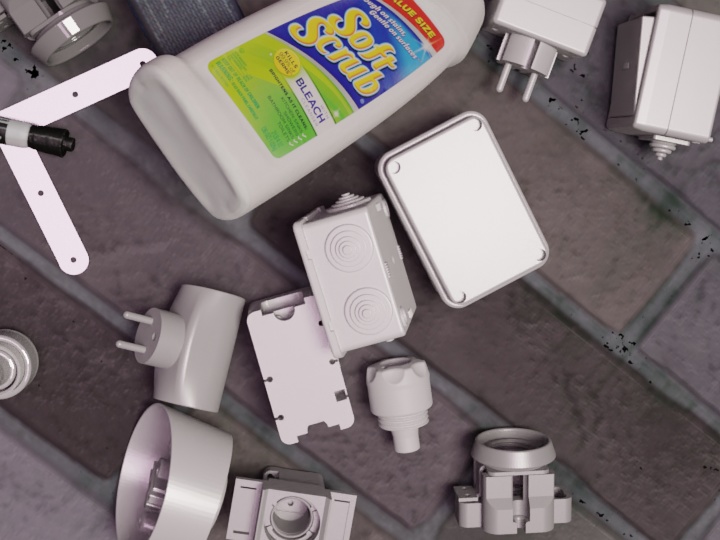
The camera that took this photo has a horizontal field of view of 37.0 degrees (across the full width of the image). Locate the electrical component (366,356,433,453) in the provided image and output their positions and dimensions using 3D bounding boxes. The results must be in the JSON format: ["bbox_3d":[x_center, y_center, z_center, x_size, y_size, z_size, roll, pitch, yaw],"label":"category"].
[{"bbox_3d":[0.028,0.092,0.732,0.043,0.043,0.062,-8,99,-4],"label":"electrical component"}]

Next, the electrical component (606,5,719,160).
[{"bbox_3d":[0.200,-0.122,0.712,0.061,0.061,0.096,10,96,-6],"label":"electrical component"}]

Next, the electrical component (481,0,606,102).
[{"bbox_3d":[0.113,-0.150,0.709,0.066,0.047,0.076,19,95,-7],"label":"electrical component"}]

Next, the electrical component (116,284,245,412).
[{"bbox_3d":[-0.120,0.047,0.698,0.079,0.043,0.077,18,81,-34],"label":"electrical component"}]

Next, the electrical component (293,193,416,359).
[{"bbox_3d":[0.000,0.000,0.692,0.048,0.099,0.099,-16,98,10],"label":"electrical component"}]

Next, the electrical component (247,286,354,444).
[{"bbox_3d":[-0.040,0.061,0.716,0.050,0.055,0.089,-16,98,-3],"label":"electrical component"}]

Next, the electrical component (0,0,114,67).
[{"bbox_3d":[-0.193,-0.166,0.677,0.078,0.058,0.057,-35,95,-1],"label":"electrical component"}]

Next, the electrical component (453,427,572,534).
[{"bbox_3d":[0.105,0.143,0.737,0.078,0.058,0.057,-2,100,-4],"label":"electrical component"}]

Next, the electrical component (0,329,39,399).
[{"bbox_3d":[-0.235,0.063,0.696,0.043,0.062,0.043,-1,97,-5],"label":"electrical component"}]

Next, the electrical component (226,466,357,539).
[{"bbox_3d":[-0.046,0.161,0.723,0.081,0.064,0.042,10,96,-6],"label":"electrical component"}]

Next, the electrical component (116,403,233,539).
[{"bbox_3d":[-0.123,0.141,0.700,0.064,0.099,0.099,20,95,-13],"label":"electrical component"}]

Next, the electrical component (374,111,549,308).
[{"bbox_3d":[0.066,-0.040,0.712,0.078,0.057,0.113,-28,98,-1],"label":"electrical component"}]
